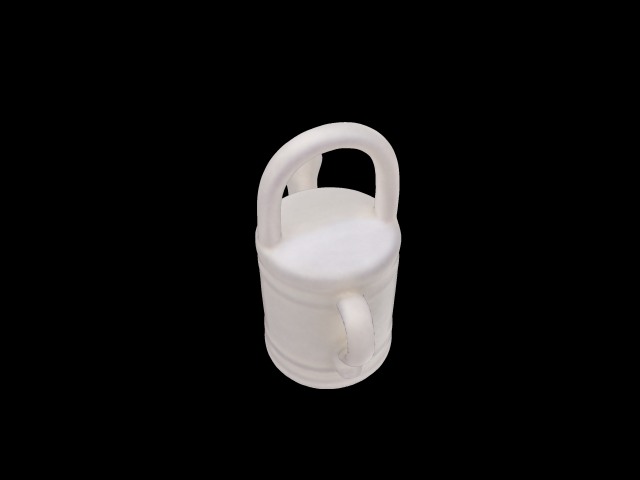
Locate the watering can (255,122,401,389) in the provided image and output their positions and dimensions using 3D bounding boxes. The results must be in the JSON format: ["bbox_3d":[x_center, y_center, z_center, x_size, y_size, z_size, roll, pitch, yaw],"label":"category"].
[{"bbox_3d":[0.002,0.002,0.399,0.101,0.194,0.172,-27,48,-26],"label":"watering can"}]
